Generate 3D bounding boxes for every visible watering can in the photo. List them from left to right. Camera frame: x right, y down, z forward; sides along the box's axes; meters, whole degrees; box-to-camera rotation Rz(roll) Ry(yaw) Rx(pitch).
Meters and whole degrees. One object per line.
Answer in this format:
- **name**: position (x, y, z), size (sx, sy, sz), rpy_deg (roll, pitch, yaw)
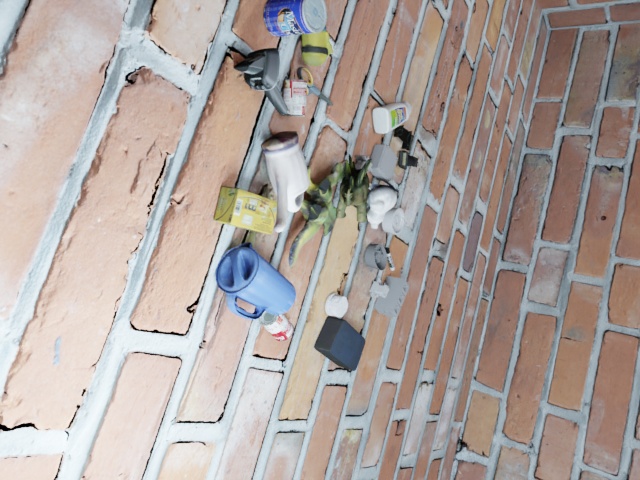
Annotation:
- **watering can**: position (-0.094, -0.173, 1.404), size (0.354, 0.104, 0.221), rpy_deg (-72, 150, -65)

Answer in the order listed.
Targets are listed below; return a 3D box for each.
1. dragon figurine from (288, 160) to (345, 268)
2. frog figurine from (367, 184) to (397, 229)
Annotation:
- **dragon figurine**: position (0.005, -0.082, 1.638), size (0.239, 0.122, 0.415), rpy_deg (40, 65, -60)
- **frog figurine**: position (0.225, -0.123, 1.920), size (0.136, 0.122, 0.161), rpy_deg (35, 56, -72)
